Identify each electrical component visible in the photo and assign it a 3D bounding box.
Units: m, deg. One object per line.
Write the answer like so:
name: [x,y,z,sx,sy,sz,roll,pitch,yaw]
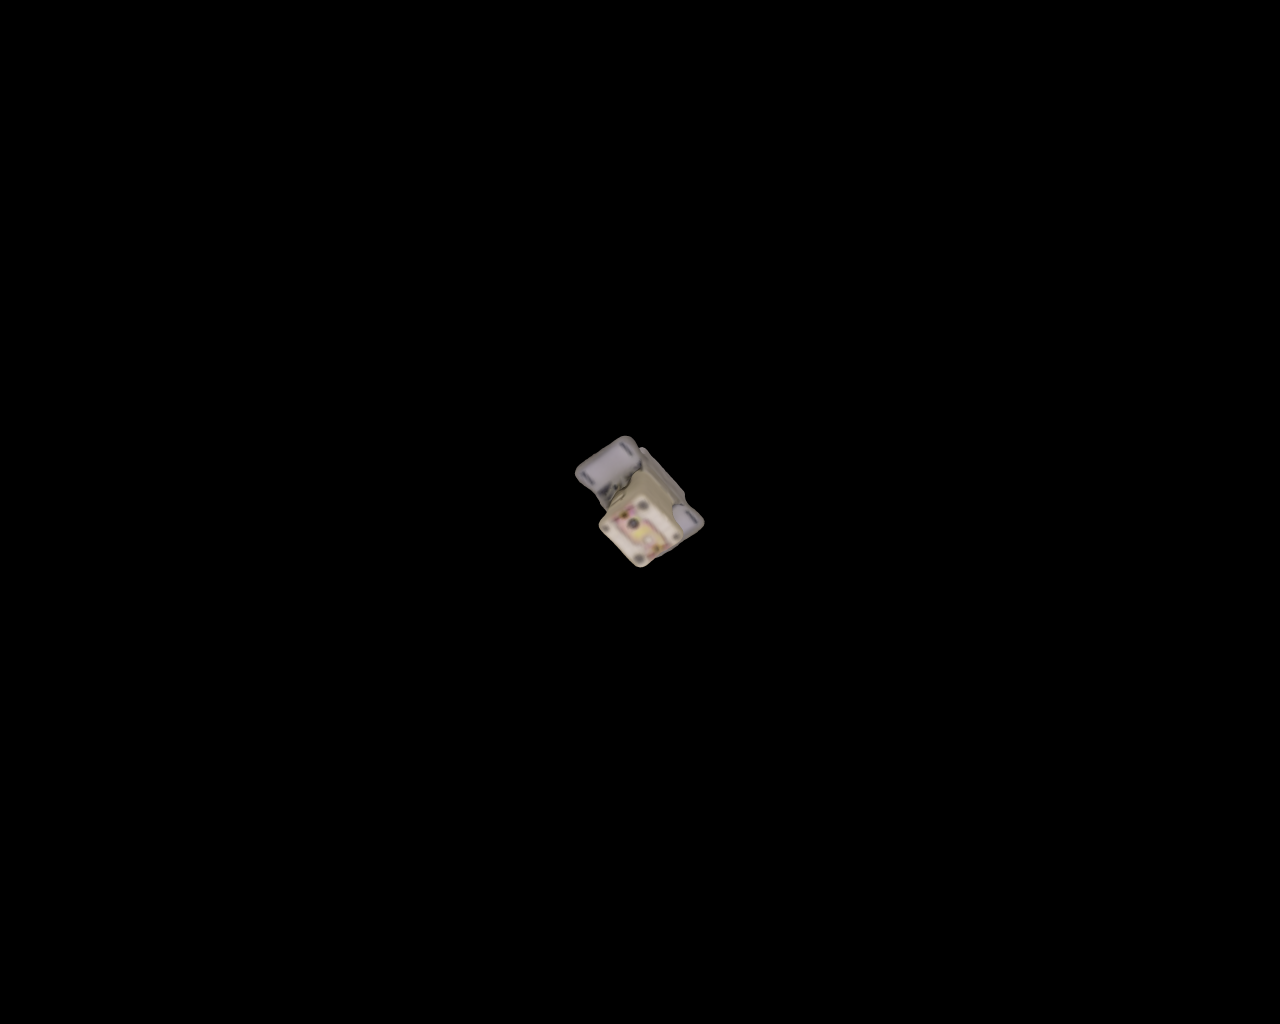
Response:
electrical component: [0.001,-0.003,0.650,0.042,0.081,0.064,-36,24,18]
